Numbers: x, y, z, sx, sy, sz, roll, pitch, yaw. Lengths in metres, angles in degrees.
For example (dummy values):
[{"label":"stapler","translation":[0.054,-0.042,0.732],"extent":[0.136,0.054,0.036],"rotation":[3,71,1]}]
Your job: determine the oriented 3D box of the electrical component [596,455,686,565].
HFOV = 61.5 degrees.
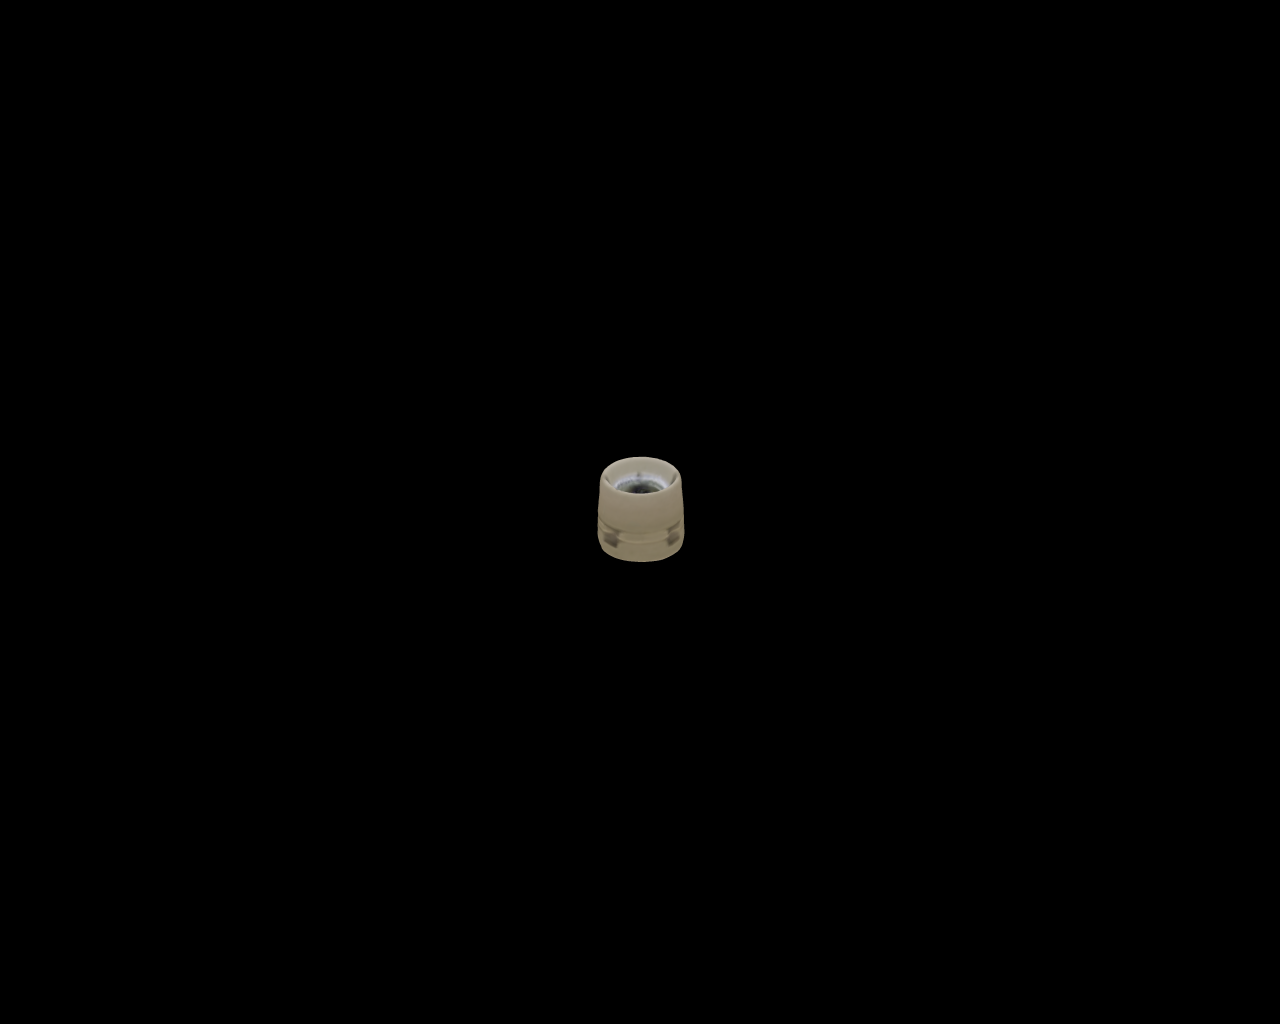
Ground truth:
[{"label":"electrical component","translation":[0.001,-0.003,0.650],"extent":[0.055,0.047,0.055],"rotation":[0,31,0]}]
